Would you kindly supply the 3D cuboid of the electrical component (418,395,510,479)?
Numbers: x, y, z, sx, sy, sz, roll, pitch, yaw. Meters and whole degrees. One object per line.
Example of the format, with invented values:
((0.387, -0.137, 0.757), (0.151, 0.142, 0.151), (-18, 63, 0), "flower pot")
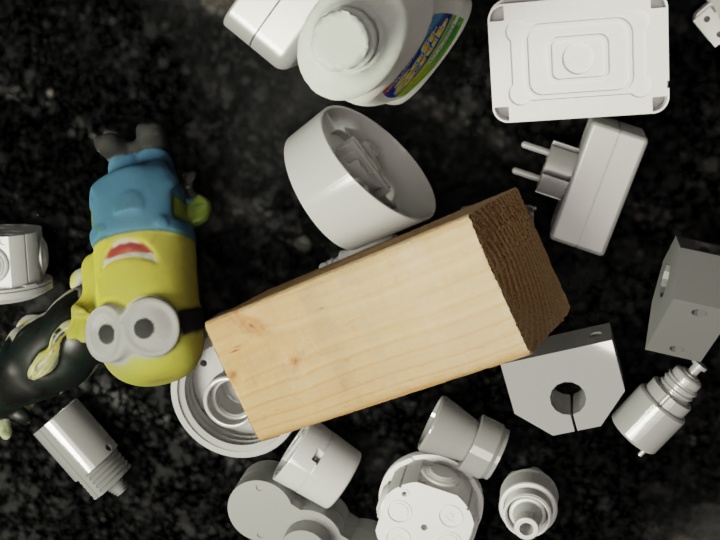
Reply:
((0.076, 0.123, 0.790), (0.055, 0.045, 0.045), (26, 109, 2), "electrical component")

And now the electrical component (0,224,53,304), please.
((-0.273, -0.005, 0.804), (0.080, 0.080, 0.051), (1, 101, 11), "electrical component")

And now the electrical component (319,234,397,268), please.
((0.000, 0.000, 0.772), (0.078, 0.040, 0.040), (-12, 103, 15), "electrical component")

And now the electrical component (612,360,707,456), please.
((0.213, 0.094, 0.758), (0.040, 0.040, 0.078), (38, 108, -1), "electrical component")

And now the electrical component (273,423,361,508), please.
((-0.031, 0.147, 0.813), (0.047, 0.055, 0.055), (33, 109, -4), "electrical component")

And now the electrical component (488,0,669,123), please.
((0.141, -0.139, 0.697), (0.113, 0.057, 0.078), (-2, 105, 12), "electrical component")

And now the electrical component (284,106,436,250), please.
((-0.002, -0.064, 0.726), (0.064, 0.099, 0.099), (-29, 99, 23), "electrical component")

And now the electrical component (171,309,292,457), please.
((-0.089, 0.088, 0.804), (0.108, 0.060, 0.108), (3, 106, 10), "electrical component")

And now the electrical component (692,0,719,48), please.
((0.247, -0.172, 0.667), (0.078, 0.057, 0.058), (-40, 95, 18), "electrical component")

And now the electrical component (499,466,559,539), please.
((0.123, 0.174, 0.786), (0.043, 0.062, 0.043), (3, 106, 10), "electrical component")

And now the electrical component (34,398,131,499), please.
((-0.215, 0.146, 0.854), (0.043, 0.043, 0.081), (-38, 96, 18), "electrical component")

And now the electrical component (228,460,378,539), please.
((-0.039, 0.206, 0.821), (0.138, 0.073, 0.052), (32, 109, 1), "electrical component")

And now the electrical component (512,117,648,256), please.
((0.141, -0.064, 0.723), (0.076, 0.047, 0.083), (19, 108, 5), "electrical component")

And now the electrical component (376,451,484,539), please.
((0.051, 0.181, 0.808), (0.080, 0.051, 0.080), (3, 107, 10), "electrical component")

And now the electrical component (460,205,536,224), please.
((0.091, 0.007, 0.745), (0.061, 0.061, 0.096), (0, 106, 11), "electrical component")

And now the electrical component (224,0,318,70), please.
((-0.038, -0.184, 0.720), (0.059, 0.053, 0.095), (39, 109, -2), "electrical component")
